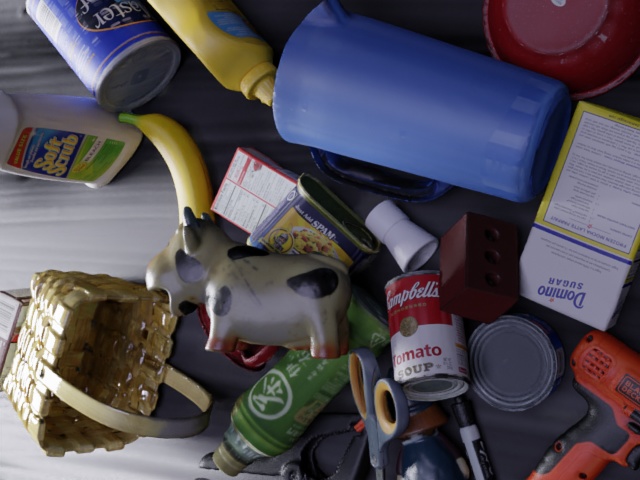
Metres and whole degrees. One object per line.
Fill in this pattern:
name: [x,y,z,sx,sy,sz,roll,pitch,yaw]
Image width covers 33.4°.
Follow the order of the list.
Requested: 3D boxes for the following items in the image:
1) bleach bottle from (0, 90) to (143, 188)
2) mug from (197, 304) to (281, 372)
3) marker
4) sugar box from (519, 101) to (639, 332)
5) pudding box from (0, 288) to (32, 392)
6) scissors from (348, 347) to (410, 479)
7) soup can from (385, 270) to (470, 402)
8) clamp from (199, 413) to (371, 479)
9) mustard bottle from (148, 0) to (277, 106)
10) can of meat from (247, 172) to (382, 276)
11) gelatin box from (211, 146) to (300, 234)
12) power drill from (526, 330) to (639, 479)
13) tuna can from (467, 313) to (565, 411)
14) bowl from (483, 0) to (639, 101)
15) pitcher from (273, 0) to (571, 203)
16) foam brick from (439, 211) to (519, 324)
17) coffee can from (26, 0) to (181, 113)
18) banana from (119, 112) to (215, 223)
bleach bottle: [-0.291,-0.102,1.074,0.103,0.250,0.068,-44,73,23]
mug: [-0.059,0.075,1.042,0.093,0.117,0.082,38,110,-26]
marker: [0.146,0.203,0.986,0.020,0.020,0.121,-20,83,27]
sugar box: [0.237,-0.021,0.913,0.093,0.048,0.176,25,107,25]
pudding box: [-0.332,0.110,1.198,0.039,0.089,0.113,26,104,23]
scissors: [0.062,0.195,0.966,0.096,0.016,0.202,13,117,64]
soup can: [0.096,0.087,0.961,0.069,0.068,0.102,-18,61,27]
clamp: [-0.026,0.232,1.070,0.210,0.036,0.165,-49,64,18]
mustard bottle: [-0.100,-0.205,1.055,0.058,0.096,0.192,-47,72,21]
can of meat: [-0.007,0.001,1.022,0.102,0.057,0.084,42,109,-4]
gelatin box: [-0.058,-0.043,1.078,0.089,0.030,0.073,31,108,23]
power drill: [0.260,0.196,0.906,0.185,0.057,0.188,38,106,25]
tuna can: [0.175,0.109,0.958,0.086,0.033,0.086,2,93,28]
bowl: [0.208,-0.201,0.914,0.162,0.055,0.162,2,93,28]
pitcher: [0.090,-0.110,0.951,0.243,0.149,0.145,21,86,22]
foam brick: [0.139,0.025,0.937,0.051,0.053,0.078,131,148,-55]
coffee can: [-0.227,-0.218,1.118,0.103,0.102,0.140,-47,72,22]
banana: [-0.145,-0.052,1.117,0.070,0.037,0.198,-21,87,20]
